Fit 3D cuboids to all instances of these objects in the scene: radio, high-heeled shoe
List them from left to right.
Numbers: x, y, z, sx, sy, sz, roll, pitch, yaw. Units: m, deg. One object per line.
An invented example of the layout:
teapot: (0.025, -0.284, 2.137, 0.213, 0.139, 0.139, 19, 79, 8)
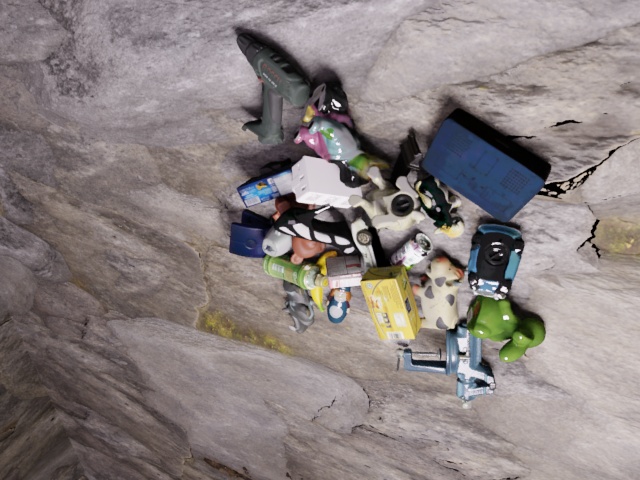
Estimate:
high-heeled shoe: (-0.003, -0.004, 1.309, 0.145, 0.086, 0.248, -24, 139, 11)
radio: (0.330, -0.149, 1.090, 0.230, 0.073, 0.131, 37, 132, 10)

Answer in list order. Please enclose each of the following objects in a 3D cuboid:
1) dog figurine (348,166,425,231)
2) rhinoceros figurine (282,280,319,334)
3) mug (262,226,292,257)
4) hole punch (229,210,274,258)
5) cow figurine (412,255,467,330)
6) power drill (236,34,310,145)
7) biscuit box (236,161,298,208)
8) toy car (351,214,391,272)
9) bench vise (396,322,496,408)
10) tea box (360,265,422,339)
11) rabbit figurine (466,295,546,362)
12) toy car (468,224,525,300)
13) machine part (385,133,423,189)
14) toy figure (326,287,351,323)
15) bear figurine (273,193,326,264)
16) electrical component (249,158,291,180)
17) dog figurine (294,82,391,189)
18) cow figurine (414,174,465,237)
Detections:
dog figurine: (0.165, -0.059, 1.189, 0.121, 0.190, 0.172, -46, 63, 0)
rhinoceros figurine: (-0.062, 0.187, 1.554, 0.112, 0.073, 0.190, 5, 120, 29)
mug: (-0.103, -0.010, 1.432, 0.081, 0.107, 0.109, 30, 132, 12)
hole punch: (-0.191, -0.008, 1.506, 0.116, 0.092, 0.142, 22, 125, 15)
cow figurine: (0.292, 0.127, 1.280, 0.127, 0.085, 0.194, 8, 120, 36)
power drill: (-0.126, -0.343, 1.256, 0.232, 0.086, 0.207, 39, 128, 25)
biscuit box: (-0.110, -0.138, 1.323, 0.203, 0.063, 0.059, -14, 111, 35)
toy car: (0.129, 0.031, 1.330, 0.056, 0.073, 0.201, -5, 115, 31)
bench vise: (0.312, 0.310, 1.345, 0.241, 0.129, 0.223, 0, 112, 13)
tea box: (0.171, 0.151, 1.286, 0.098, 0.068, 0.169, -6, 113, 31)
rabbit figurine: (0.430, 0.190, 1.204, 0.170, 0.159, 0.121, 19, 119, 3)
toy car: (0.378, 0.053, 1.160, 0.109, 0.161, 0.102, 9, 167, 22)
machine part: (0.186, -0.160, 1.181, 0.138, 0.039, 0.084, 113, 148, -49)
toy figure: (0.057, 0.161, 1.474, 0.064, 0.058, 0.154, 1, 126, -13)
bear figurine: (-0.044, -0.032, 1.361, 0.132, 0.120, 0.195, 27, 137, 68)
electrical component: (-0.121, -0.160, 1.389, 0.119, 0.048, 0.074, -11, 111, 37)
dog figurine: (0.060, -0.224, 1.200, 0.219, 0.191, 0.108, 29, 155, -26)
cow figurine: (0.262, -0.069, 1.167, 0.068, 0.098, 0.167, -24, 104, 34)
